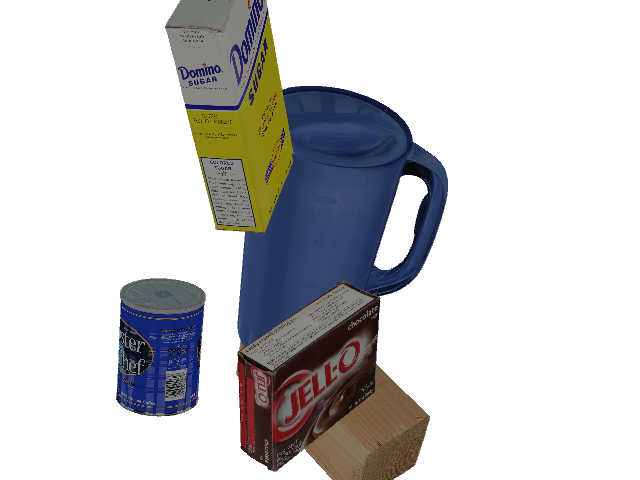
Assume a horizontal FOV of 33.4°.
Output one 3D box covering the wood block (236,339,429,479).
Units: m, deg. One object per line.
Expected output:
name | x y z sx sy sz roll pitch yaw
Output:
wood block | 0.009 0.165 1.142 0.090 0.090 0.206 -25 52 -32

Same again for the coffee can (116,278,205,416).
coffee can | -0.196 0.129 1.306 0.103 0.140 0.103 5 18 -2

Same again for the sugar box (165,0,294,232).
sugar box | -0.059 -0.100 0.755 0.048 0.176 0.093 6 45 12

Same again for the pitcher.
pitcher | 0.003 -0.001 0.942 0.144 0.243 0.149 -14 42 -31

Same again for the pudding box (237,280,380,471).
pudding box | -0.007 0.092 0.740 0.039 0.090 0.113 26 42 31
